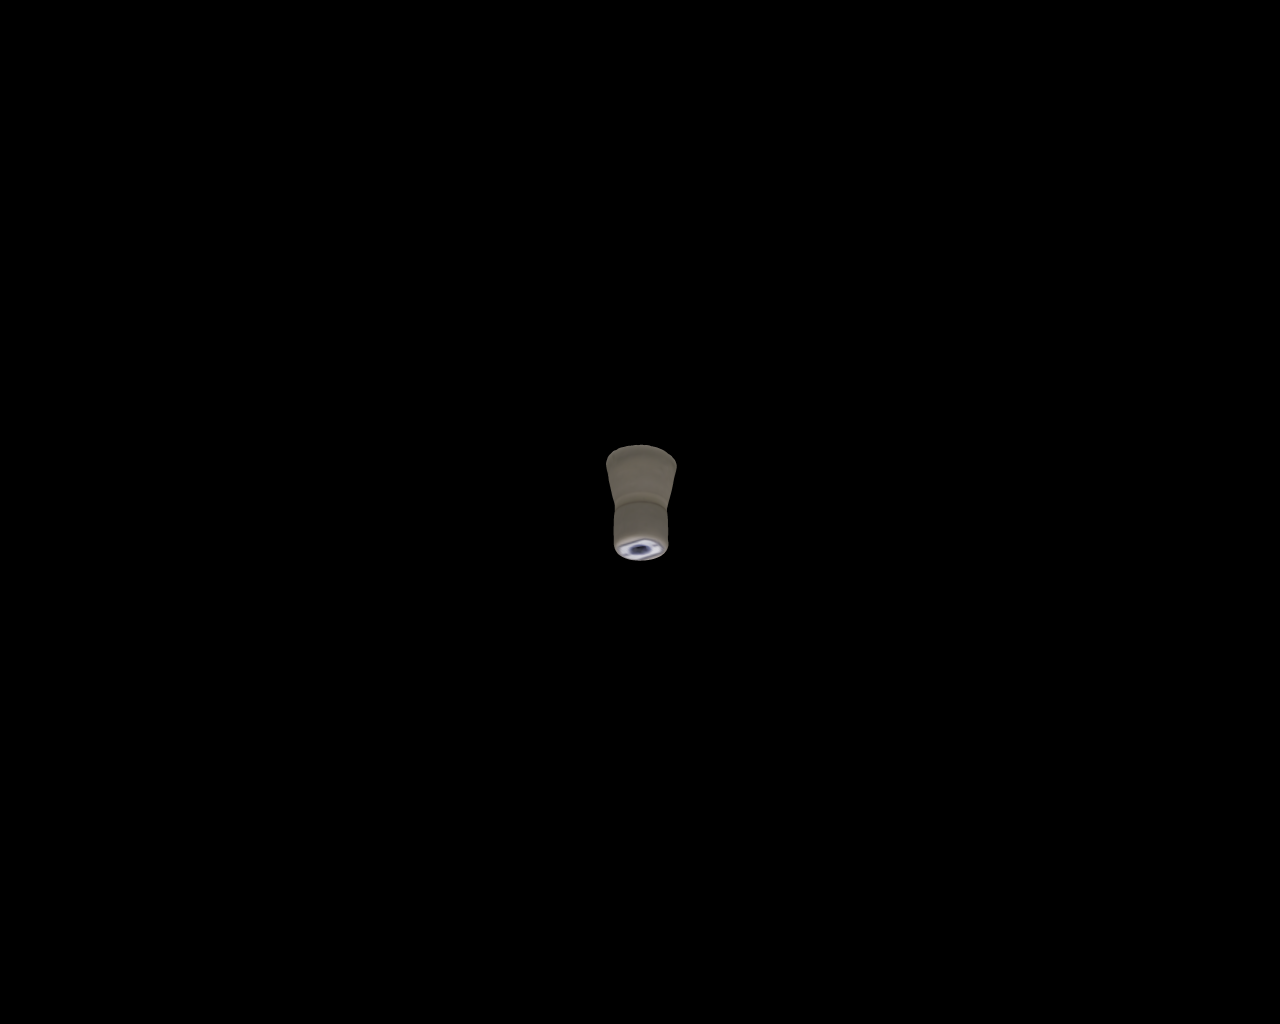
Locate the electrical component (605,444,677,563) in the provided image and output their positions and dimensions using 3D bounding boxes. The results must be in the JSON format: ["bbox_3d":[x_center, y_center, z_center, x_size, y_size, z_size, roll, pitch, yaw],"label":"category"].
[{"bbox_3d":[0.001,-0.003,0.650,0.044,0.065,0.044,0,-31,0],"label":"electrical component"}]
